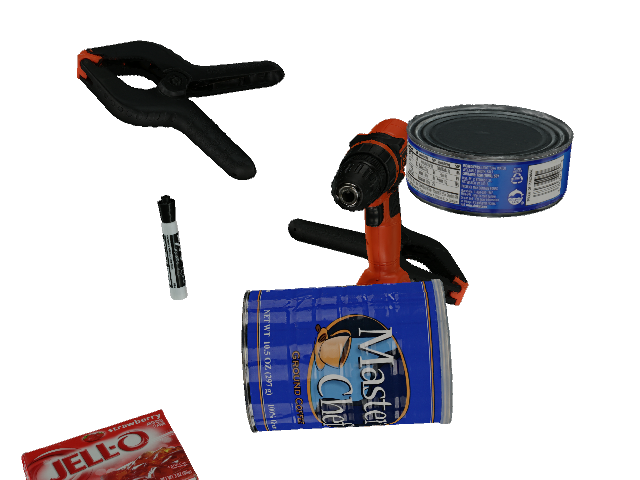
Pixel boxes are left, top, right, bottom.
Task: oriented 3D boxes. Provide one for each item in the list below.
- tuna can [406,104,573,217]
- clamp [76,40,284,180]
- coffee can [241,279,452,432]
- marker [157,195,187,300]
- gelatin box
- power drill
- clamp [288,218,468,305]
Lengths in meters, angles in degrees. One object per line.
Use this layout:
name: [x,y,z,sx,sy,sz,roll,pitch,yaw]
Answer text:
tuna can: [0.088,-0.043,0.560,0.086,0.034,0.086,0,25,0]
clamp: [-0.113,-0.128,0.886,0.171,0.120,0.039,26,-39,-3]
coffee can: [0.019,0.082,0.762,0.140,0.103,0.103,-3,0,3]
marker: [-0.163,0.008,1.177,0.020,0.121,0.020,-4,22,2]
gelatin box: [-0.122,0.139,0.617,0.089,0.030,0.073,-15,27,-19]
power drill: [0.052,-0.009,1.016,0.057,0.188,0.184,8,24,17]
clamp: [0.076,0.010,1.242,0.164,0.036,0.210,-24,53,-40]
